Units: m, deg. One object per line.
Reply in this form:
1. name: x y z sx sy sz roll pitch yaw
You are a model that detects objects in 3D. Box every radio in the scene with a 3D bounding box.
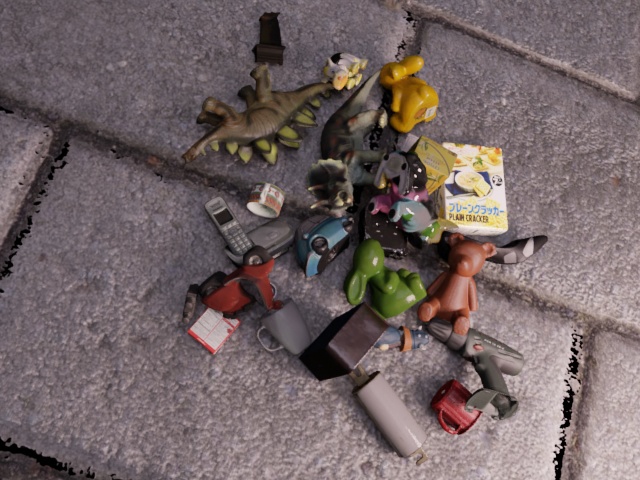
1. radio: 0.044 0.206 1.077 0.073 0.229 0.131 45 67 1

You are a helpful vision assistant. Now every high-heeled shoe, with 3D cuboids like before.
1. high-heeled shoe: 0.402 -0.001 1.268 0.249 0.086 0.145 -26 96 -2

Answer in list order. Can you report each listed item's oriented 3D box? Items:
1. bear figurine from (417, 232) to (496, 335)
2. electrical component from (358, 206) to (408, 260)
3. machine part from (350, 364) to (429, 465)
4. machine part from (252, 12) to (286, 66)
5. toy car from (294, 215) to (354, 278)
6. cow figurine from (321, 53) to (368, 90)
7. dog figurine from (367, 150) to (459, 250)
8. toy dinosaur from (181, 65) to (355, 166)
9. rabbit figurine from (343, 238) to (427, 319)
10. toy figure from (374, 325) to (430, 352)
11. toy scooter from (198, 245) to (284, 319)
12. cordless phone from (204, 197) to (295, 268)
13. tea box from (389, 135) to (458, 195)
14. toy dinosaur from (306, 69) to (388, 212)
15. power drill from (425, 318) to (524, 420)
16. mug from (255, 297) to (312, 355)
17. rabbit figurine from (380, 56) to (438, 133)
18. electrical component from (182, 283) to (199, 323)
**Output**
1. bear figurine: 0.306 0.090 1.183 0.120 0.132 0.195 23 107 17
2. electrical component: 0.148 -0.028 1.249 0.115 0.058 0.134 7 75 -12
3. machine part: 0.147 0.365 1.133 0.079 0.079 0.243 -36 84 -18
4. machine part: -0.126 -0.498 1.328 0.084 0.039 0.139 2 77 -6
5. toy car: -0.002 -0.004 1.190 0.103 0.109 0.162 38 62 18
6. cow figurine: 0.045 -0.410 1.288 0.098 0.068 0.167 27 31 9
7. dog figurine: 0.217 -0.080 1.178 0.219 0.109 0.191 16 90 -39
8. toy dinosaur: -0.114 -0.290 1.245 0.471 0.105 0.198 -39 92 -24
9. rabbit figurine: 0.124 0.081 1.187 0.159 0.121 0.170 -34 99 3
10. toy figure: 0.166 0.214 1.189 0.154 0.058 0.064 11 78 -13
11. toy scooter: -0.150 0.105 1.090 0.184 0.075 0.135 -33 101 18
12. cordless phone: -0.157 -0.030 1.175 0.146 0.088 0.184 -31 79 -17
13. tea box: 0.233 -0.160 1.242 0.098 0.169 0.068 27 72 -2
14. toy dinosaur: 0.063 -0.224 1.255 0.192 0.131 0.405 -1 62 6
15. power drill: 0.337 0.275 1.159 0.232 0.086 0.207 20 28 -8
16. mug: -0.074 0.194 1.133 0.109 0.081 0.107 -38 95 -23
17. rabbit figurine: 0.201 -0.373 1.317 0.122 0.162 0.173 -28 65 -5
18. electrical component: -0.269 0.129 1.117 0.021 0.094 0.063 13 111 -9
